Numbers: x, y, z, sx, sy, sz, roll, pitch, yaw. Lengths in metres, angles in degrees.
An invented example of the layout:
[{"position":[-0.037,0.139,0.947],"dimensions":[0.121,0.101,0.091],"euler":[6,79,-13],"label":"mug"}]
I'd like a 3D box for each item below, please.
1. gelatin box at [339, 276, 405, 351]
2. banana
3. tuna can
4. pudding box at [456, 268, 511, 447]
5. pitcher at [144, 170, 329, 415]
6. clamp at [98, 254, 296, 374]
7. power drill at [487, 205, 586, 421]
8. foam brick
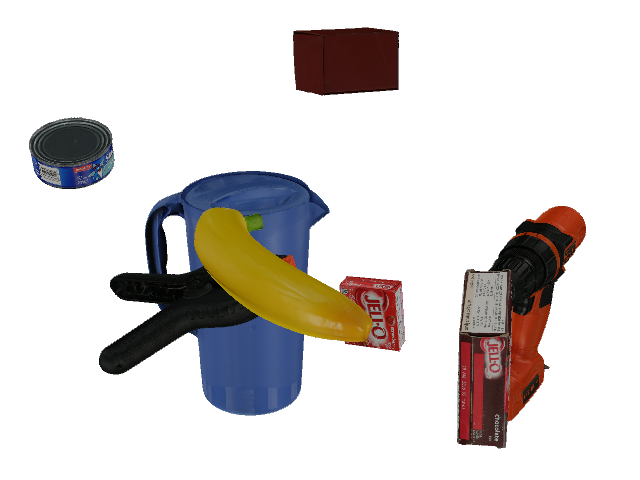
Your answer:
[{"position":[0.065,0.090,1.327],"dimensions":[0.073,0.089,0.030],"euler":[6,29,22],"label":"gelatin box"},{"position":[-0.037,0.014,0.678],"dimensions":[0.069,0.037,0.198],"euler":[-8,25,-21],"label":"banana"},{"position":[-0.260,-0.091,1.121],"dimensions":[0.086,0.034,0.086],"euler":[1,41,-1],"label":"tuna can"},{"position":[0.120,0.082,0.775],"dimensions":[0.039,0.090,0.113],"euler":[2,23,8],"label":"pudding box"},{"position":[-0.085,0.056,1.122],"dimensions":[0.149,0.243,0.144],"euler":[21,30,41],"label":"pitcher"},{"position":[-0.102,0.054,0.863],"dimensions":[0.171,0.039,0.120],"euler":[-13,39,13],"label":"clamp"},{"position":[0.187,0.073,1.001],"dimensions":[0.057,0.188,0.184],"euler":[24,31,24],"label":"power drill"},{"position":[0.022,-0.155,0.918],"dimensions":[0.078,0.051,0.053],"euler":[-8,18,-28],"label":"foam brick"}]
